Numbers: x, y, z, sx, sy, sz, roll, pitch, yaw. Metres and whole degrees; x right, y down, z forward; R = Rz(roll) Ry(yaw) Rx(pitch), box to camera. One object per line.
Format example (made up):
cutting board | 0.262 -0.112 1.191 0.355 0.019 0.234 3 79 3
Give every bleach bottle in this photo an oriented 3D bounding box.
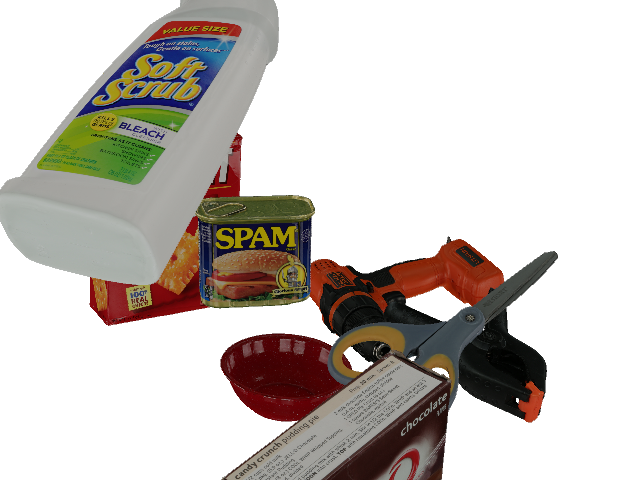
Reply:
bleach bottle | -0.096 -0.091 0.670 0.103 0.250 0.068 12 -37 15

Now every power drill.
power drill | 0.092 0.058 1.107 0.187 0.057 0.185 -9 27 -18

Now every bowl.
bowl | -0.043 0.176 1.316 0.162 0.055 0.162 4 23 -2

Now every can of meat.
can of meat | -0.057 0.010 0.924 0.102 0.084 0.057 -2 20 -8

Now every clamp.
clamp | 0.147 0.091 0.919 0.120 0.039 0.172 -17 38 -26

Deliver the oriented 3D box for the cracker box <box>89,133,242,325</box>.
cracker box | -0.178 -0.021 1.224 0.163 0.214 0.072 -8 25 -30

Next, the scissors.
scissors | 0.080 0.053 0.724 0.096 0.016 0.201 23 48 20

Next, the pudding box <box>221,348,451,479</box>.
pudding box | 0.009 0.114 0.469 0.039 0.090 0.113 27 43 32
